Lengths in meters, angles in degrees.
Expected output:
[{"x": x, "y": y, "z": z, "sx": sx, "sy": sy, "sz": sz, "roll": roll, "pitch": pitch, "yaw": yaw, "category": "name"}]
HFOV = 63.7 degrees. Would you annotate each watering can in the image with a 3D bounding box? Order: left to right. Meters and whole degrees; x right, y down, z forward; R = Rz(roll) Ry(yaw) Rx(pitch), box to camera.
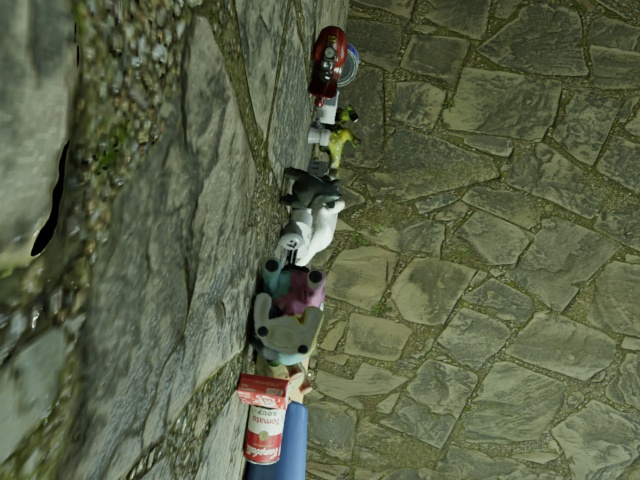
[{"x": 0.004, "y": -0.067, "z": 1.340, "sx": 0.340, "sy": 0.104, "sz": 0.230, "roll": 126, "pitch": -20, "yaw": -51, "category": "watering can"}]

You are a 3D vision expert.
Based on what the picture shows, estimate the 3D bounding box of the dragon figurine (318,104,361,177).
[{"x": 0.026, "y": -0.373, "z": 1.678, "sx": 0.240, "sy": 0.122, "sz": 0.415, "roll": 142, "pitch": -55, "yaw": -66, "category": "dragon figurine"}]

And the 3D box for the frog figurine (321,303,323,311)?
[{"x": -0.048, "y": 0.216, "z": 1.409, "sx": 0.135, "sy": 0.122, "sz": 0.162, "roll": 133, "pitch": -41, "yaw": -57, "category": "frog figurine"}]
